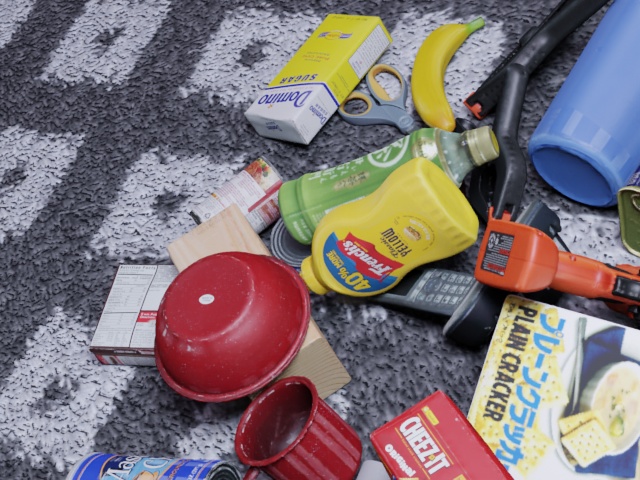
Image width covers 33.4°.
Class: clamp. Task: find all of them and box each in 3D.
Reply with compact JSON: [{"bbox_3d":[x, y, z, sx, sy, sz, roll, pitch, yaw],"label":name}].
[{"bbox_3d":[0.184,-0.094,1.089,0.039,0.120,0.171,7,53,-19],"label":"clamp"},{"bbox_3d":[0.238,-0.212,1.137,0.036,0.164,0.210,44,98,-4],"label":"clamp"}]

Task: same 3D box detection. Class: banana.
[{"bbox_3d":[0.135,-0.189,1.206,0.070,0.037,0.197,-11,44,34],"label":"banana"}]

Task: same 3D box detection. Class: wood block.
[{"bbox_3d":[-0.065,0.072,1.069,0.090,0.090,0.206,-33,50,-2],"label":"wood block"}]

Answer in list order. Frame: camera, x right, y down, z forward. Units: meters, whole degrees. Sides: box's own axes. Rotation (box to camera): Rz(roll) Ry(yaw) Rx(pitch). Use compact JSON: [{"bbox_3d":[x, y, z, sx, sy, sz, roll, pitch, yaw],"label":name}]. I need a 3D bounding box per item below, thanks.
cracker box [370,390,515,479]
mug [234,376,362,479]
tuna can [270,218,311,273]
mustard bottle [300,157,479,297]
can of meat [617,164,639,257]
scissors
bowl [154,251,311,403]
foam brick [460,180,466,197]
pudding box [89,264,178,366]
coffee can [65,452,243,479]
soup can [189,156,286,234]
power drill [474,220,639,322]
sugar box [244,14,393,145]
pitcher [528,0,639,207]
[{"bbox_3d":[0.126,0.232,0.786,0.072,0.213,0.164,-32,49,-5],"label":"cracker box"},{"bbox_3d":[-0.023,0.192,0.953,0.117,0.081,0.093,-53,31,-17],"label":"mug"},{"bbox_3d":[-0.007,0.001,1.135,0.086,0.033,0.086,-12,51,15],"label":"tuna can"},{"bbox_3d":[0.050,0.003,1.025,0.192,0.096,0.058,-31,25,30],"label":"mustard bottle"},{"bbox_3d":[0.321,-0.041,0.985,0.058,0.102,0.083,22,64,33],"label":"can of meat"},{"bbox_3d":[0.078,-0.127,1.208,0.096,0.016,0.202,-24,49,7],"label":"scissors"},{"bbox_3d":[-0.092,0.067,0.988,0.162,0.055,0.162,-13,52,16],"label":"bowl"},{"bbox_3d":[0.121,-0.042,1.101,0.051,0.053,0.078,-11,52,16],"label":"foam brick"},{"bbox_3d":[-0.188,0.079,1.150,0.090,0.039,0.113,-1,53,23],"label":"pudding box"},{"bbox_3d":[-0.149,0.247,0.964,0.140,0.102,0.102,-1,55,22],"label":"coffee can"},{"bbox_3d":[-0.084,-0.035,1.173,0.102,0.068,0.069,-38,50,-7],"label":"soup can"},{"bbox_3d":[0.237,0.036,0.883,0.185,0.187,0.057,-167,93,-74],"label":"power drill"},{"bbox_3d":[-0.002,-0.193,1.263,0.093,0.048,0.176,15,58,47],"label":"sugar box"},{"bbox_3d":[0.307,-0.155,1.071,0.145,0.149,0.242,31,73,20],"label":"pitcher"}]
